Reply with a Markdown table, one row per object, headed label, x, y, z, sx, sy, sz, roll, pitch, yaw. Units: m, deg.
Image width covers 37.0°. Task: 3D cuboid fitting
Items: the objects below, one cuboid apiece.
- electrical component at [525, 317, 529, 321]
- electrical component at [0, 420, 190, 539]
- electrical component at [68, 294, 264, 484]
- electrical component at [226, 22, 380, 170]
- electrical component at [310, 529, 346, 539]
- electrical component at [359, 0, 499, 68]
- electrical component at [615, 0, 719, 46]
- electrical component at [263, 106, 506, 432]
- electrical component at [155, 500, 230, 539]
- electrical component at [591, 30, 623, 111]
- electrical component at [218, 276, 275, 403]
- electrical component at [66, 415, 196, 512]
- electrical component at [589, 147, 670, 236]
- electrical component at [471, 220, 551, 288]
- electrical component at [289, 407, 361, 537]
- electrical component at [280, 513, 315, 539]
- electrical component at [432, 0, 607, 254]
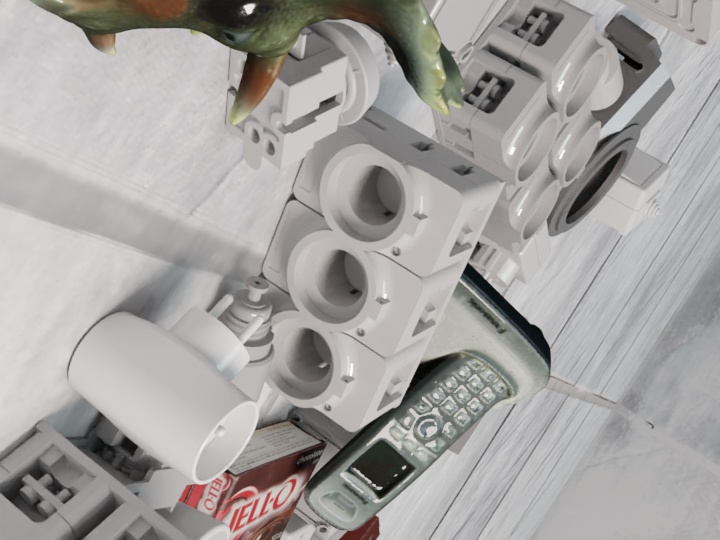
| label | x | y | z | sx | sy | sz | roll | pitch | yaw |
| --- | --- | --- | --- | --- | --- | --- | --- | --- | --- |
| electrical component | 0.102 | 0.052 | 0.929 | 0.096 | 0.062 | 0.061 | -13 | 132 | -62 |
| electrical component | -0.131 | 0.173 | 0.516 | 0.060 | 0.105 | 0.186 | -41 | 154 | -37 |
| electrical component | -0.077 | 0.044 | 0.490 | 0.079 | 0.077 | 0.043 | -49 | 158 | -23 |
| electrical component | -0.025 | -0.081 | 0.474 | 0.055 | 0.048 | 0.066 | -32 | 149 | -35 |
| electrical component | -0.030 | 0.198 | 0.864 | 0.066 | 0.047 | 0.076 | -35 | 150 | -46 |
| electrical component | 0.031 | -0.141 | 0.500 | 0.062 | 0.061 | 0.096 | -17 | 142 | -59 |
| electrical component | 0.194 | -0.206 | 0.691 | 0.057 | 0.113 | 0.078 | -53 | 159 | -3 |
| electrical component | 0.000 | 0.000 | 0.583 | 0.062 | 0.089 | 0.150 | -22 | 140 | -58 |
| electrical component | -0.107 | 0.135 | 0.571 | 0.044 | 0.065 | 0.044 | -47 | 156 | -28 |
| electrical component | 0.177 | -0.156 | 0.825 | 0.043 | 0.043 | 0.081 | -58 | 160 | 1 |
| electrical component | -0.064 | 0.039 | 0.565 | 0.040 | 0.040 | 0.078 | -27 | 144 | -54 |
| electrical component | -0.106 | 0.085 | 0.536 | 0.063 | 0.042 | 0.081 | -60 | 160 | 4 |
| electrical component | 0.241 | -0.083 | 1.000 | 0.062 | 0.096 | 0.061 | -38 | 152 | -42 |
| electrical component | 0.118 | -0.010 | 0.896 | 0.075 | 0.047 | 0.083 | -55 | 159 | -8 |
| electrical component | -0.021 | 0.140 | 0.779 | 0.061 | 0.062 | 0.096 | -28 | 145 | -52 |
| electrical component | -0.058 | 0.224 | 0.800 | 0.083 | 0.076 | 0.047 | -63 | 159 | 15 |
| electrical component | 0.114 | -0.095 | 0.745 | 0.105 | 0.060 | 0.186 | -53 | 159 | -11 |
